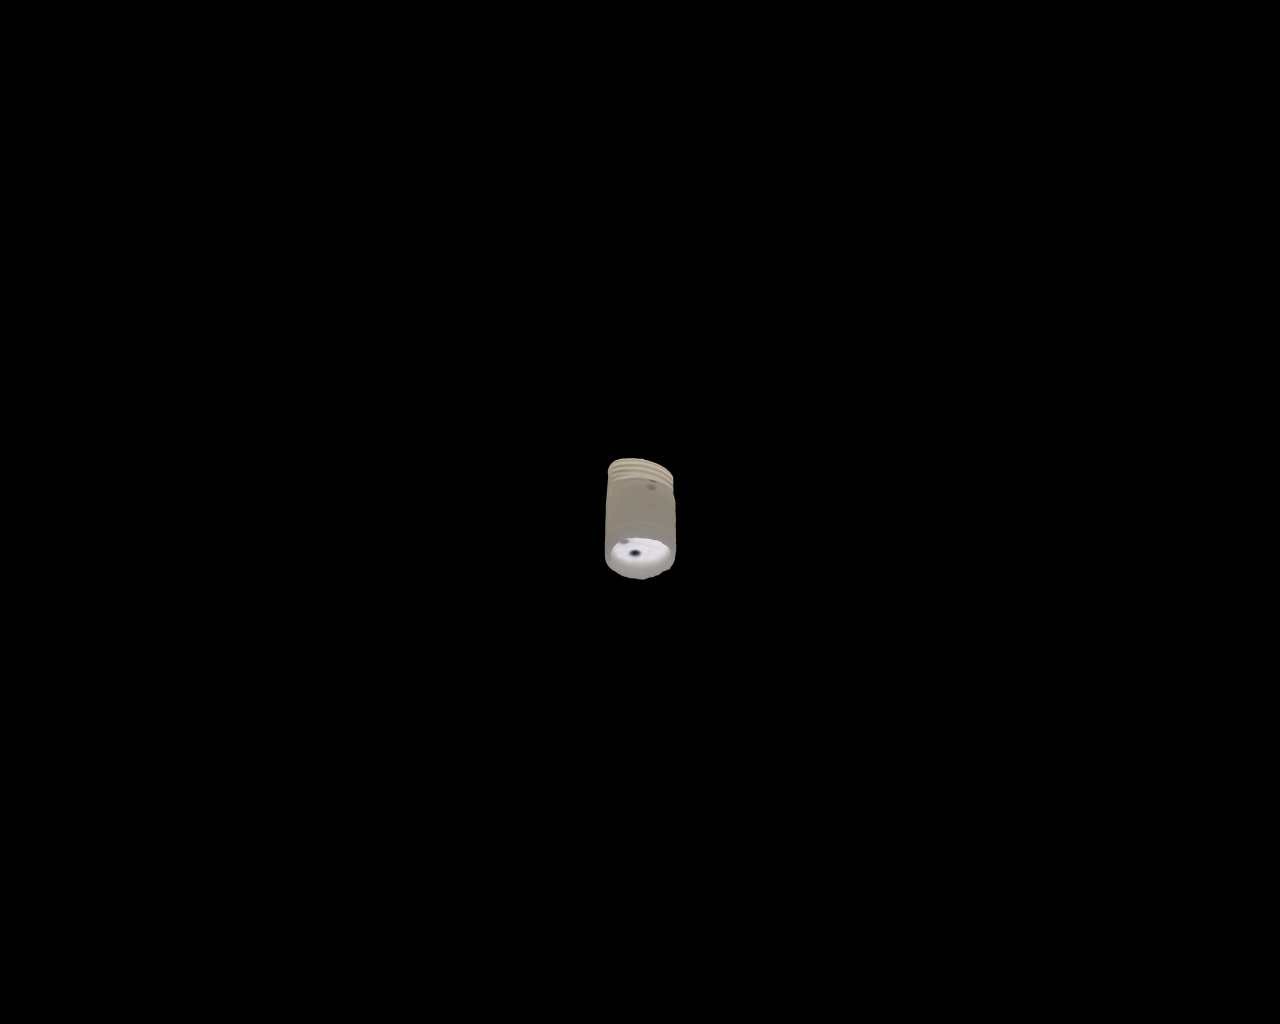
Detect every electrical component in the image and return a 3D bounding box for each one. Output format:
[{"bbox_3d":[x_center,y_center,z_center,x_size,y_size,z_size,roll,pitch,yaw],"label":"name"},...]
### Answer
[{"bbox_3d":[0.001,-0.003,0.650,0.043,0.081,0.043,0,-40,0],"label":"electrical component"}]
